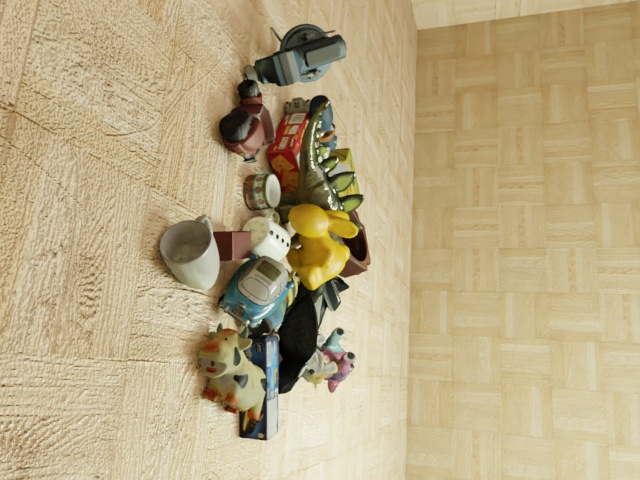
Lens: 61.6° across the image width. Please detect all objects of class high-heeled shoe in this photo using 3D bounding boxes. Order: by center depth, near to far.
[{"bbox_3d":[-0.053,0.225,1.169,0.145,0.086,0.248,-76,-174,-85],"label":"high-heeled shoe"}]

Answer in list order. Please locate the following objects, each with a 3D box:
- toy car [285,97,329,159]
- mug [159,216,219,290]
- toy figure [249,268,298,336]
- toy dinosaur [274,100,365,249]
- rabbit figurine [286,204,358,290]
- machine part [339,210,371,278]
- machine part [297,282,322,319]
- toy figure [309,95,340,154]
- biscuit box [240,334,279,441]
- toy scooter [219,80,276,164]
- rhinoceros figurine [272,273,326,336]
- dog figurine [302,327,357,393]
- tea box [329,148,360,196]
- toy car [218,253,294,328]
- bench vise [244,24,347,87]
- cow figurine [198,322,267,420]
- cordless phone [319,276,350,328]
[{"bbox_3d":[-0.030,-0.278,1.361,0.201,0.074,0.056,65,30,-52],"label":"toy car"},{"bbox_3d":[-0.197,0.022,0.853,0.107,0.081,0.109,85,10,-52],"label":"mug"},{"bbox_3d":[-0.102,0.130,1.122,0.180,0.082,0.089,-71,161,-54],"label":"toy figure"},{"bbox_3d":[-0.007,-0.088,1.207,0.470,0.199,0.105,79,-14,-47],"label":"toy dinosaur"},{"bbox_3d":[-0.002,-0.003,1.131,0.122,0.162,0.173,-115,-177,-60],"label":"rabbit figurine"},{"bbox_3d":[0.054,-0.008,1.495,0.201,0.087,0.201,36,40,-51],"label":"machine part"},{"bbox_3d":[-0.039,0.192,1.314,0.079,0.079,0.243,52,41,-62],"label":"machine part"},{"bbox_3d":[0.011,-0.276,1.292,0.058,0.064,0.154,49,-15,34],"label":"toy figure"},{"bbox_3d":[-0.122,0.292,1.079,0.059,0.063,0.202,6,83,-71],"label":"biscuit box"},{"bbox_3d":[-0.134,-0.213,1.052,0.135,0.075,0.184,71,21,-46],"label":"toy scooter"},{"bbox_3d":[-0.045,0.159,1.220,0.190,0.073,0.112,-61,-154,10],"label":"rhinoceros figurine"},{"bbox_3d":[0.012,0.338,1.422,0.108,0.191,0.219,58,-27,29],"label":"dog figurine"},{"bbox_3d":[0.054,-0.181,1.577,0.068,0.098,0.169,-73,153,-43],"label":"tea box"},{"bbox_3d":[-0.114,0.082,1.005,0.103,0.109,0.162,-56,176,36],"label":"toy car"},{"bbox_3d":[-0.064,-0.387,1.160,0.128,0.224,0.241,60,-2,-28],"label":"bench vise"},{"bbox_3d":[-0.152,0.232,0.959,0.194,0.086,0.127,61,39,-51],"label":"cow figurine"},{"bbox_3d":[-0.002,0.178,1.441,0.147,0.089,0.184,-141,-108,-76],"label":"cordless phone"}]
